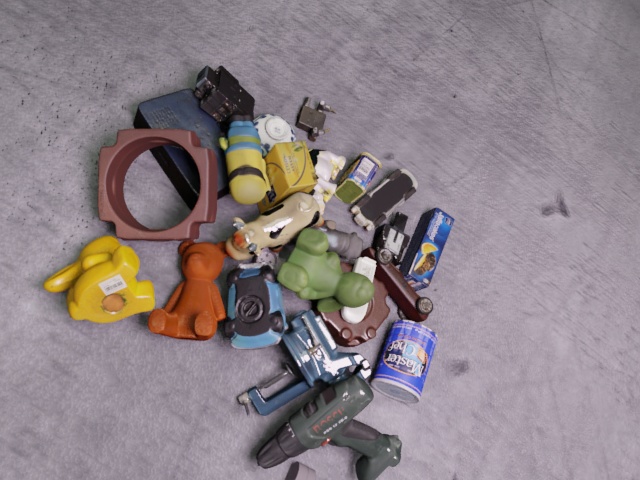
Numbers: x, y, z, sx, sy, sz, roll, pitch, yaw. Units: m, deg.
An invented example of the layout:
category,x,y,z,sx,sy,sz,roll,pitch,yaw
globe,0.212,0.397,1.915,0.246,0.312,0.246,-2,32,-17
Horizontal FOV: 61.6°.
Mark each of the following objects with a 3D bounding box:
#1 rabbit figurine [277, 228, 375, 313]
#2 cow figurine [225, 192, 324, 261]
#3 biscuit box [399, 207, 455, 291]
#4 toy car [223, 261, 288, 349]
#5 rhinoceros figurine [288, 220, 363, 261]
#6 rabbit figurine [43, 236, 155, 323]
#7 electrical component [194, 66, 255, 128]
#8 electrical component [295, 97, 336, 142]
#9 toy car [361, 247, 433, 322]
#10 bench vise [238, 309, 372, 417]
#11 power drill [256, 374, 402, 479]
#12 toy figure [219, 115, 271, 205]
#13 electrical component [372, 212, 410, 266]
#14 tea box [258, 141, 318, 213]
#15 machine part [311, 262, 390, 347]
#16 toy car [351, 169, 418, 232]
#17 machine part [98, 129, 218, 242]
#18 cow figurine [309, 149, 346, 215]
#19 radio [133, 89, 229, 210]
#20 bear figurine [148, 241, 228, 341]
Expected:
category,x,y,z,sx,sy,sz,roll,pitch,yaw
rabbit figurine,0.017,0.084,1.011,0.170,0.159,0.121,26,64,11
cow figurine,-0.088,-0.022,1.010,0.195,0.127,0.085,-30,79,-5
biscuit box,0.245,0.020,1.248,0.059,0.063,0.202,33,62,-12
toy car,-0.119,0.125,0.999,0.109,0.103,0.161,-8,72,2
rhinoceros figurine,-0.002,-0.003,1.125,0.190,0.112,0.073,15,82,-6
rabbit figurine,-0.375,0.064,0.924,0.162,0.121,0.173,-31,44,-2
electrical component,-0.198,-0.295,1.117,0.134,0.058,0.115,38,28,-35
electrical component,-0.011,-0.281,1.250,0.078,0.045,0.102,27,63,-15
toy car,0.166,0.094,1.172,0.053,0.089,0.202,-38,89,-28
bench vise,-0.033,0.261,1.013,0.241,0.129,0.223,-29,95,-9
power drill,0.030,0.359,0.955,0.232,0.086,0.207,-46,108,4
toy figure,-0.149,-0.155,1.037,0.082,0.089,0.180,-8,79,10
electrical component,0.163,-0.005,1.228,0.075,0.048,0.119,25,63,-15
tea box,-0.077,-0.121,1.092,0.068,0.169,0.098,-11,76,-29
machine part,0.063,0.132,1.131,0.179,0.056,0.179,9,67,-21
toy car,0.152,-0.095,1.251,0.202,0.056,0.073,-40,90,-27
machine part,-0.293,-0.098,0.985,0.201,0.087,0.201,0,90,2
cow figurine,-0.012,-0.125,1.181,0.098,0.068,0.167,24,60,-8
radio,-0.260,-0.186,1.090,0.131,0.073,0.229,-33,89,-31
bear figurine,-0.226,0.082,0.980,0.120,0.132,0.196,6,75,3
